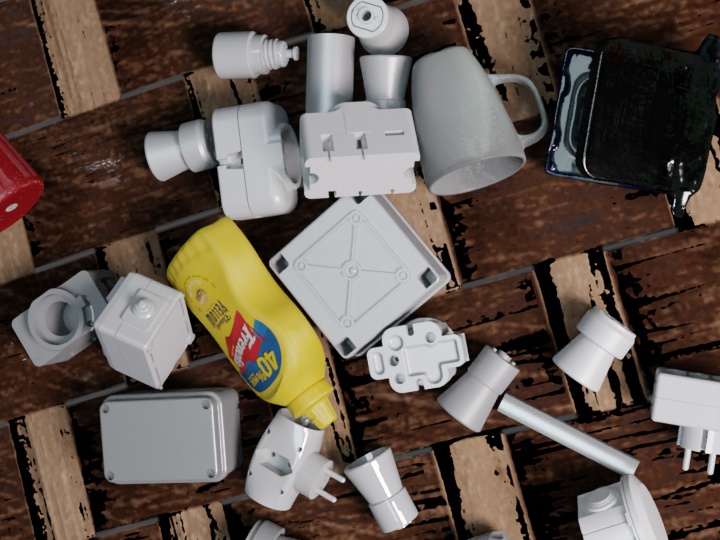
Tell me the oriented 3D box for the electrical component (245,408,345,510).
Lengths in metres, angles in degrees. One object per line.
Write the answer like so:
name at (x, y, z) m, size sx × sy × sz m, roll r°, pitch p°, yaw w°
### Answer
electrical component at (-0.050, 0.170, 0.921) m, size 0.079 × 0.043 × 0.077 m, roll 26°, pitch 97°, yaw 21°

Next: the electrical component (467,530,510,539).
electrical component at (0.097, 0.243, 0.890) m, size 0.062 × 0.043 × 0.043 m, roll -22°, pitch 86°, yaw 15°

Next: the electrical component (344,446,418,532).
electrical component at (0.021, 0.188, 0.909) m, size 0.044 × 0.044 × 0.065 m, roll -28°, pitch 90°, yaw 13°

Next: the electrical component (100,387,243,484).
electrical component at (-0.166, 0.145, 0.945) m, size 0.113 × 0.057 × 0.078 m, roll -4°, pitch 90°, yaw 14°

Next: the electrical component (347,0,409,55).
electrical component at (0.013, -0.203, 0.889) m, size 0.044 × 0.065 × 0.044 m, roll 0°, pitch 91°, yaw 14°

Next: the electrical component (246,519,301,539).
electrical component at (-0.071, 0.246, 0.930) m, size 0.055 × 0.045 × 0.045 m, roll 23°, pitch 97°, yaw 13°

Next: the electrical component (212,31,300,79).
electrical component at (-0.091, -0.186, 0.928) m, size 0.078 × 0.040 × 0.040 m, roll 1°, pitch 91°, yaw 14°

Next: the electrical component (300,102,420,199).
electrical component at (-0.002, -0.096, 0.859) m, size 0.089 × 0.050 × 0.055 m, roll -4°, pitch 55°, yaw -6°

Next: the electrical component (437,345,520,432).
electrical component at (0.100, 0.095, 0.887) m, size 0.044 × 0.044 × 0.065 m, roll 38°, pitch 95°, yaw 10°

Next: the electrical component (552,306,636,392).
electrical component at (0.188, 0.063, 0.862) m, size 0.045 × 0.045 × 0.055 m, roll 36°, pitch 99°, yaw 11°

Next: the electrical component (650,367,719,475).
electrical component at (0.270, 0.121, 0.841) m, size 0.083 × 0.047 × 0.075 m, roll 8°, pitch 93°, yaw 14°

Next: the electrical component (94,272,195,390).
electrical component at (-0.188, 0.048, 0.922) m, size 0.061 × 0.096 × 0.061 m, roll 23°, pitch 61°, yaw 12°

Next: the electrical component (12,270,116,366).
electrical component at (-0.260, 0.043, 0.967) m, size 0.089 × 0.056 × 0.050 m, roll -34°, pitch 83°, yaw 12°

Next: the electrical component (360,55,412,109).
electrical component at (0.021, -0.145, 0.901) m, size 0.044 × 0.044 × 0.065 m, roll 2°, pitch 96°, yaw 14°

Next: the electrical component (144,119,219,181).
electrical component at (-0.155, -0.106, 0.943) m, size 0.055 × 0.045 × 0.045 m, roll -13°, pitch 88°, yaw 14°

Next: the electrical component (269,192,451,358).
electrical component at (0.000, 0.000, 0.901) m, size 0.109 × 0.056 × 0.108 m, roll -41°, pitch 82°, yaw 11°

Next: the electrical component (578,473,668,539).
electrical component at (0.208, 0.204, 0.843) m, size 0.051 × 0.080 × 0.080 m, roll -24°, pitch 86°, yaw 18°

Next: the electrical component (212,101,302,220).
electrical component at (-0.086, -0.094, 0.922) m, size 0.059 × 0.054 × 0.095 m, roll -7°, pitch 90°, yaw 14°

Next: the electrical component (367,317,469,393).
electrical component at (0.051, 0.069, 0.890) m, size 0.078 × 0.057 × 0.058 m, roll -11°, pitch 89°, yaw 14°
